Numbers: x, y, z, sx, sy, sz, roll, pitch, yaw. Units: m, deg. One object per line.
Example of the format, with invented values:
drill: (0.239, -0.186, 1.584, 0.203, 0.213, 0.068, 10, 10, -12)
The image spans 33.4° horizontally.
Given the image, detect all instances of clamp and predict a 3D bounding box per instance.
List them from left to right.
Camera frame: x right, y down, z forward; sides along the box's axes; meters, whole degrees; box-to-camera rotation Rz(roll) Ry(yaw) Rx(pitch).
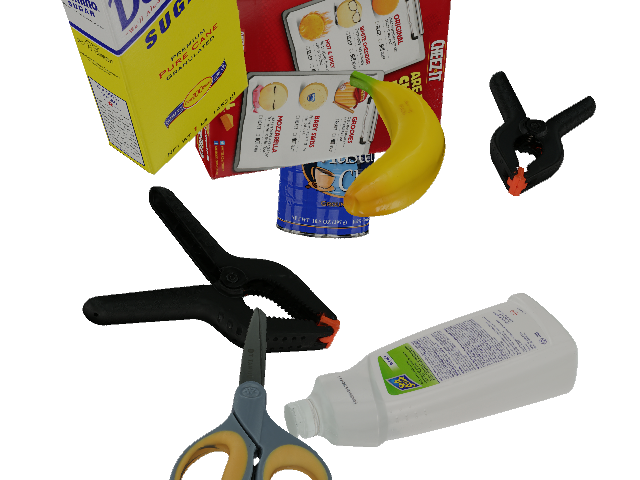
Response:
clamp: (-0.088, 0.048, 0.911, 0.210, 0.036, 0.164, 27, 45, 3)
clamp: (0.221, -0.121, 1.165, 0.120, 0.039, 0.171, 20, 49, 18)

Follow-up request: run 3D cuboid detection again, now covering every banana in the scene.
banana: (0.052, -0.063, 0.732, 0.069, 0.037, 0.197, 3, 30, 1)

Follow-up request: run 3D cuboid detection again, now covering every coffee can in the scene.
coffee can: (0.007, -0.081, 1.148, 0.103, 0.140, 0.103, 4, 12, -1)

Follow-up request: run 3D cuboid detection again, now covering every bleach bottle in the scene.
bleach bottle: (0.087, 0.116, 0.905, 0.250, 0.068, 0.103, -13, 31, -19)

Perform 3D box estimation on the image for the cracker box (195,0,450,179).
cracker box: (-0.003, -0.152, 0.914, 0.213, 0.164, 0.072, -11, 37, -16)

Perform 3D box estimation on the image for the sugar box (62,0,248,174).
sugar box: (-0.090, -0.124, 0.599, 0.048, 0.093, 0.176, 35, -23, 18)

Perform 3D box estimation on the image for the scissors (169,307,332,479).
scissors: (-0.025, 0.102, 0.621, 0.096, 0.016, 0.201, 12, 31, 12)
